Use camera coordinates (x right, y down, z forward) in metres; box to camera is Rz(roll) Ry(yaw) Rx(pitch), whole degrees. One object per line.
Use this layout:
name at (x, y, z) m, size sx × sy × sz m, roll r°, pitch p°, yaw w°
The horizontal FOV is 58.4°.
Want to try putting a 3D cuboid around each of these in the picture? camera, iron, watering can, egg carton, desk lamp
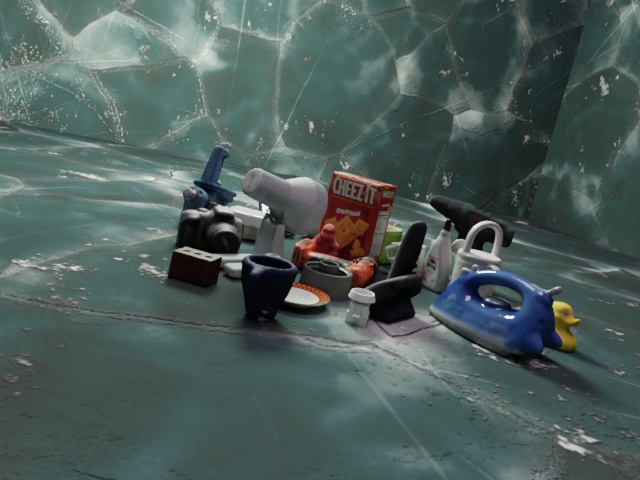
camera at (-0.229, -0.020, 1.244) m, size 0.143 × 0.101 × 0.136 m, roll 8°, pitch 12°, yaw -20°
iron at (0.323, 0.116, 1.070) m, size 0.119 × 0.141 × 0.257 m, roll 1°, pitch 16°, yaw -46°
watering can at (0.352, 0.048, 1.299) m, size 0.101 × 0.194 × 0.172 m, roll 2°, pitch 15°, yaw -42°
egg carton at (-0.184, -0.041, 1.478) m, size 0.150 × 0.069 × 0.107 m, roll 13°, pitch 11°, yaw 4°
desk lamp at (-0.098, -0.035, 1.171) m, size 0.204 × 0.213 × 0.117 m, roll 2°, pitch 15°, yaw -42°

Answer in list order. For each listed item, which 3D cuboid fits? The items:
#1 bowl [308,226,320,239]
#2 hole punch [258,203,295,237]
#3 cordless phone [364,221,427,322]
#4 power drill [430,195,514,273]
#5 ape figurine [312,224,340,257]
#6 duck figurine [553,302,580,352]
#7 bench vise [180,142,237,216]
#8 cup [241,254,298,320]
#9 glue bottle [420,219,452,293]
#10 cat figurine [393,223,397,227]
bowl at (0.014, -0.033, 1.636) m, size 0.167 × 0.075 × 0.167 m, roll 12°, pitch 11°, yaw -2°
hole punch at (-0.121, -0.065, 1.608) m, size 0.109 × 0.091 × 0.101 m, roll 9°, pitch 12°, yaw -19°
cordless phone at (0.141, 0.051, 1.079) m, size 0.093 × 0.185 × 0.148 m, roll 19°, pitch 13°, yaw 30°
power drill at (0.375, 0.006, 1.493) m, size 0.229 × 0.208 × 0.076 m, roll 16°, pitch 12°, yaw 16°
ape figurine at (0.013, 0.005, 1.406) m, size 0.077 × 0.092 × 0.076 m, roll 14°, pitch 12°, yaw 10°
duck figurine at (0.464, 0.163, 1.136) m, size 0.078 × 0.086 × 0.104 m, roll 1°, pitch 16°, yaw -46°
bench vise at (-0.281, -0.149, 1.514) m, size 0.121 × 0.220 × 0.207 m, roll 12°, pitch 11°, yaw -2°
cup at (-0.091, 0.081, 0.913) m, size 0.091 × 0.095 × 0.118 m, roll 15°, pitch 12°, yaw 12°
glue bottle at (0.283, 0.033, 1.352) m, size 0.037 × 0.173 × 0.078 m, roll 5°, pitch 13°, yaw -31°
cat figurine at (0.170, -0.039, 1.727) m, size 0.127 × 0.118 × 0.067 m, roll 16°, pitch 12°, yaw 16°
